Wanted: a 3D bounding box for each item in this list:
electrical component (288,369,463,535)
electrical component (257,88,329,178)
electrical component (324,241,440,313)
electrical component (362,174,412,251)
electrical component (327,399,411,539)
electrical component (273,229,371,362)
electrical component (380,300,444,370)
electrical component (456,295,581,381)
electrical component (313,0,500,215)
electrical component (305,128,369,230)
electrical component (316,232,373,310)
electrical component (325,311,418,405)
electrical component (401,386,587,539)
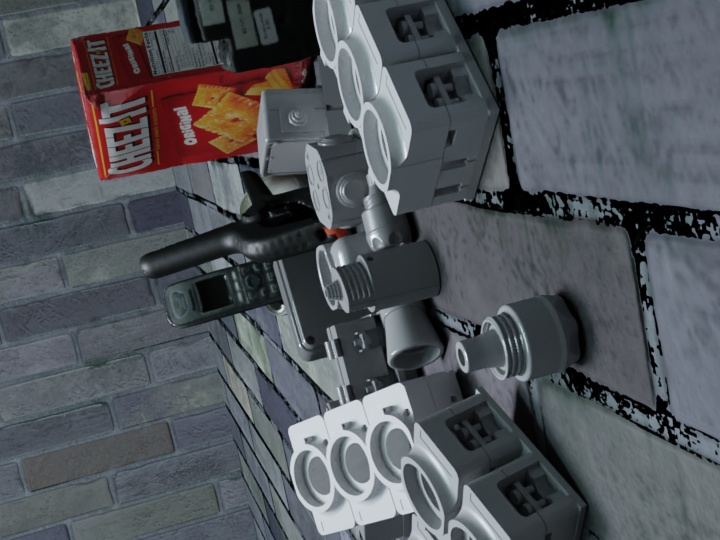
[{"bbox_3d":[0.015,0.142,0.822,0.150,0.062,0.089,-29,75,47],"label":"electrical component"},{"bbox_3d":[-0.061,-0.132,0.995,0.096,0.062,0.061,114,151,-70],"label":"electrical component"},{"bbox_3d":[0.013,0.008,0.795,0.043,0.081,0.043,167,90,-77],"label":"electrical component"},{"bbox_3d":[0.017,-0.046,0.828,0.035,0.035,0.061,123,134,-72],"label":"electrical component"},{"bbox_3d":[0.010,0.193,1.052,0.108,0.056,0.108,-119,20,-48],"label":"electrical component"},{"bbox_3d":[-0.033,0.021,1.010,0.057,0.078,0.113,109,145,-72],"label":"electrical component"},{"bbox_3d":[0.035,0.039,0.827,0.044,0.044,0.065,98,160,-58],"label":"electrical component"},{"bbox_3d":[0.083,0.039,0.578,0.043,0.062,0.043,166,90,-77],"label":"electrical component"},{"bbox_3d":[0.022,-0.121,0.668,0.089,0.062,0.150,98,154,-58],"label":"electrical component"},{"bbox_3d":[-0.010,-0.073,0.878,0.080,0.051,0.080,167,90,-76],"label":"electrical component"},{"bbox_3d":[0.000,0.000,0.891,0.095,0.059,0.053,150,106,-76],"label":"electrical component"},{"bbox_3d":[0.015,0.099,0.921,0.079,0.063,0.121,146,110,-76],"label":"electrical component"},{"bbox_3d":[0.080,0.183,0.701,0.105,0.060,0.186,49,152,40],"label":"electrical component"}]
